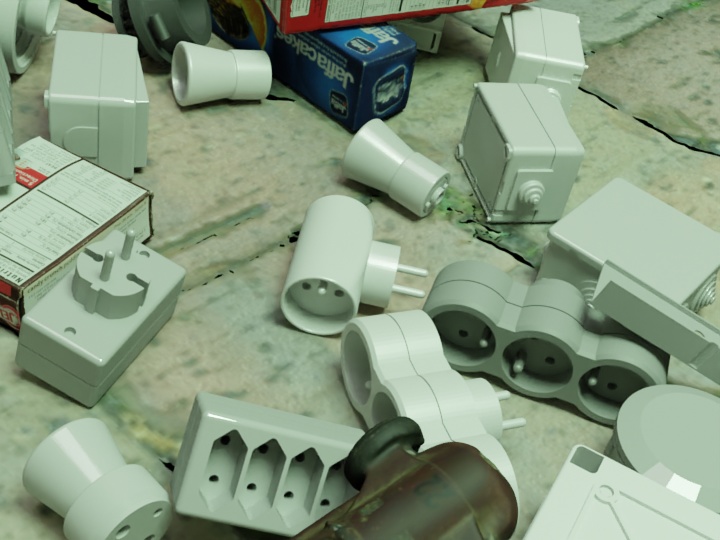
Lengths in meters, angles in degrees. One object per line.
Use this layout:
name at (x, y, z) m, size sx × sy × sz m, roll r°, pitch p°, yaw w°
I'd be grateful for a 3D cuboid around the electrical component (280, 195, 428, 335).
electrical component at (0.000, 0.000, 0.622) m, size 0.079 × 0.043 × 0.077 m, roll 12°, pitch 40°, yaw 0°

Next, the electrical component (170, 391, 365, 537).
electrical component at (-0.043, 0.088, 0.504) m, size 0.083 × 0.047 × 0.076 m, roll 16°, pitch 4°, yaw -15°

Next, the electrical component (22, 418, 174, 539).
electrical component at (-0.116, 0.100, 0.477) m, size 0.045 × 0.045 × 0.055 m, roll -28°, pitch 55°, yaw -37°

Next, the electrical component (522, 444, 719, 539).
electrical component at (0.118, 0.149, 0.472) m, size 0.109 × 0.056 × 0.108 m, roll 26°, pitch 42°, yaw 15°

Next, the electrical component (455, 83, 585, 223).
electrical component at (0.111, -0.075, 0.722) m, size 0.061 × 0.061 × 0.096 m, roll -1°, pitch 42°, yaw -16°

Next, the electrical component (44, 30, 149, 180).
electrical component at (-0.167, -0.109, 0.690) m, size 0.061 × 0.061 × 0.096 m, roll 2°, pitch 42°, yaw -12°

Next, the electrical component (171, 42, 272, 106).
electrical component at (-0.095, -0.138, 0.758) m, size 0.065 × 0.044 × 0.044 m, roll -4°, pitch 43°, yaw -26°

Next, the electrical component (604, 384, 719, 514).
electrical component at (0.162, 0.101, 0.542) m, size 0.080 × 0.051 × 0.080 m, roll 7°, pitch 41°, yaw -6°

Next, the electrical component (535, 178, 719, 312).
electrical component at (0.167, -0.002, 0.663) m, size 0.100 × 0.048 × 0.100 m, roll 34°, pitch 45°, yaw 24°

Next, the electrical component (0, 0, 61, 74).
electrical component at (-0.237, -0.185, 0.728) m, size 0.060 × 0.108 × 0.108 m, roll 14°, pitch 40°, yaw -7°

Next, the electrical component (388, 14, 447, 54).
electrical component at (0.013, -0.230, 0.871) m, size 0.121 × 0.078 × 0.063 m, roll 14°, pitch 19°, yaw 1°

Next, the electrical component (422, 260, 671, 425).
electrical component at (0.107, 0.030, 0.608) m, size 0.138 × 0.052 × 0.073 m, roll 19°, pitch 41°, yaw 8°

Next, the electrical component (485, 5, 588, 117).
electrical component at (0.131, -0.150, 0.813) m, size 0.061 × 0.061 × 0.096 m, roll 10°, pitch 41°, yaw -3°

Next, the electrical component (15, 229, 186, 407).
electrical component at (-0.128, 0.011, 0.547) m, size 0.047 × 0.075 × 0.083 m, roll 30°, pitch 42°, yaw 4°

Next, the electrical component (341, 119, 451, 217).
electrical component at (0.026, -0.064, 0.705) m, size 0.065 × 0.044 × 0.044 m, roll 34°, pitch 45°, yaw 17°

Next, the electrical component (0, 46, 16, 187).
electrical component at (-0.253, -0.100, 0.621) m, size 0.089 × 0.061 × 0.150 m, roll -14°, pitch 34°, yaw -10°

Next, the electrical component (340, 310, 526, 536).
electrical component at (0.047, 0.075, 0.541) m, size 0.074 × 0.052 × 0.138 m, roll -7°, pitch 43°, yaw -21°
